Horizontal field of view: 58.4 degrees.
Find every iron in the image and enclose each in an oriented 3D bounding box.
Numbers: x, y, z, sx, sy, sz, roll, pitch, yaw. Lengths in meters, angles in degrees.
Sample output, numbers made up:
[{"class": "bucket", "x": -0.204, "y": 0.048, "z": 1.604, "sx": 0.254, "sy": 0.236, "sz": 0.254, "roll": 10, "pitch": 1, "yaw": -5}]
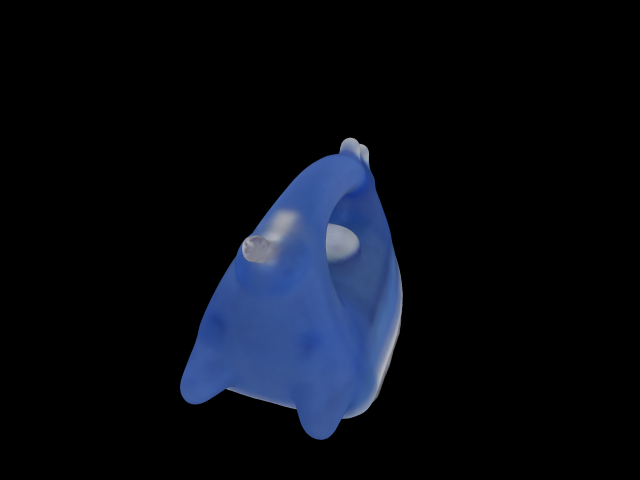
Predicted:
[{"class": "iron", "x": 0.004, "y": 0.001, "z": 0.400, "sx": 0.118, "sy": 0.141, "sz": 0.258, "roll": 10, "pitch": 34, "yaw": 16}]
